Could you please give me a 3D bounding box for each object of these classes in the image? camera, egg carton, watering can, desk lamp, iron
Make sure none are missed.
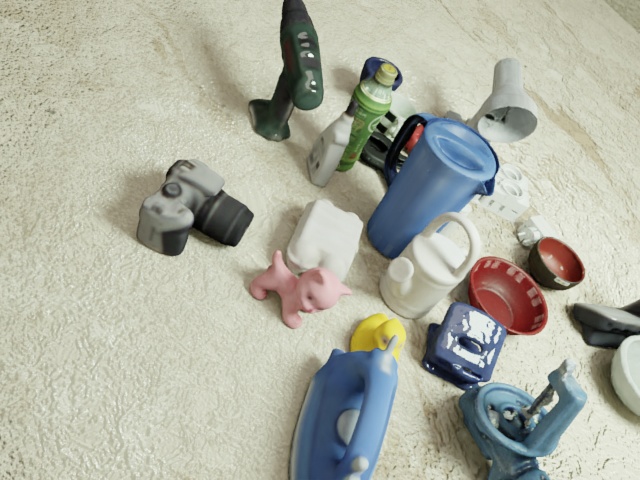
[{"bbox_3d":[-0.172,-0.043,0.838,0.137,0.100,0.143,30,45,-3],"label":"camera"},{"bbox_3d":[0.008,0.003,0.921,0.107,0.069,0.150,27,45,-7],"label":"egg carton"},{"bbox_3d":[0.176,0.038,0.896,0.101,0.194,0.173,41,45,8],"label":"watering can"},{"bbox_3d":[0.373,-0.278,1.255,0.118,0.213,0.203,16,47,-16],"label":"desk lamp"},{"bbox_3d":[0.041,0.237,0.693,0.119,0.141,0.258,26,45,-7],"label":"iron"}]

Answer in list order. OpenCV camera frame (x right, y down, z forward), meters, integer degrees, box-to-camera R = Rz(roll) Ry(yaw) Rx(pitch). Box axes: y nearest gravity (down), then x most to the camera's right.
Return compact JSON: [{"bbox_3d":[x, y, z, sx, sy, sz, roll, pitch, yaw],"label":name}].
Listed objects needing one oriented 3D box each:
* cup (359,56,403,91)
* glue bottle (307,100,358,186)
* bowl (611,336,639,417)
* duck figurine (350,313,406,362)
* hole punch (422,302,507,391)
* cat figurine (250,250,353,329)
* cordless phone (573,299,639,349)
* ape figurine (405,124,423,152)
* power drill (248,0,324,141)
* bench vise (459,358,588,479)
[{"bbox_3d":[0.114,-0.329,1.239,0.091,0.095,0.118,41,45,7],"label":"cup"},{"bbox_3d":[0.027,-0.177,1.008,0.037,0.173,0.078,8,50,-23],"label":"glue bottle"},{"bbox_3d":[0.579,0.259,1.018,0.168,0.074,0.167,15,48,-17],"label":"bowl"},{"bbox_3d":[0.094,0.146,0.837,0.078,0.086,0.104,19,47,-14],"label":"duck figurine"},{"bbox_3d":[0.226,0.167,0.889,0.109,0.091,0.101,28,45,-6],"label":"hole punch"},{"bbox_3d":[-0.024,0.063,0.819,0.128,0.117,0.067,38,45,5],"label":"cat figurine"},{"bbox_3d":[0.580,0.121,1.056,0.148,0.185,0.094,7,51,-24],"label":"cordless phone"},{"bbox_3d":[0.225,-0.220,1.211,0.078,0.092,0.076,7,50,-23],"label":"ape figurine"},{"bbox_3d":[-0.060,-0.295,1.034,0.076,0.208,0.229,2,53,-27],"label":"power drill"},{"bbox_3d":[0.292,0.262,0.755,0.122,0.219,0.207,-14,61,-36],"label":"bench vise"}]
